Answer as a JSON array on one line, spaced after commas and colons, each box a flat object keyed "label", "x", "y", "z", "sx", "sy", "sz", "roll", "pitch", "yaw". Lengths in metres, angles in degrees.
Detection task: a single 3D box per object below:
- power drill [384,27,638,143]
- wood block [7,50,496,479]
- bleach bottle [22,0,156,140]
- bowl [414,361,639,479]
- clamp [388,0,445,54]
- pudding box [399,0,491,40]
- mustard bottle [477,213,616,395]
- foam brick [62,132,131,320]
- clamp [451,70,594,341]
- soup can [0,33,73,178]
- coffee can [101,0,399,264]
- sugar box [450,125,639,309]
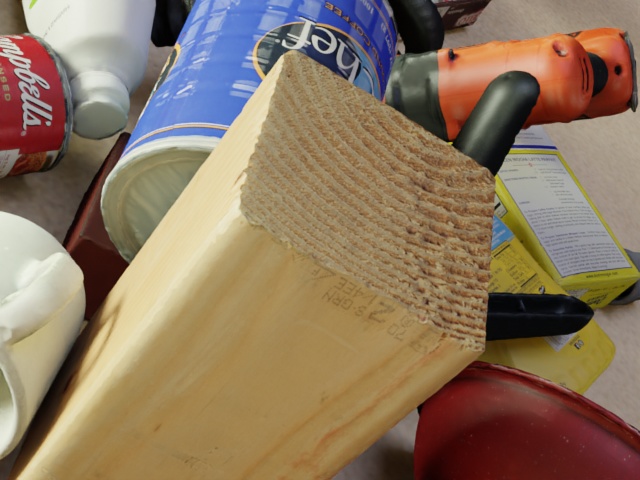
[{"label": "power drill", "x": 0.096, "y": -0.088, "z": 0.639, "sx": 0.187, "sy": 0.185, "sz": 0.057, "roll": -20, "pitch": 105, "yaw": -53}, {"label": "wood block", "x": -0.034, "y": 0.043, "z": 0.399, "sx": 0.090, "sy": 0.206, "sz": 0.090, "roll": 30, "pitch": 41, "yaw": -15}, {"label": "bleach bottle", "x": -0.133, "y": -0.155, "z": 0.586, "sx": 0.068, "sy": 0.103, "sz": 0.251, "roll": 11, "pitch": 51, "yaw": -31}, {"label": "bowl", "x": 0.101, "y": 0.129, "z": 0.495, "sx": 0.162, "sy": 0.162, "sz": 0.055, "roll": 40, "pitch": 64, "yaw": -3}, {"label": "clamp", "x": 0.032, "y": -0.172, "z": 0.729, "sx": 0.120, "sy": 0.171, "sz": 0.039, "roll": 20, "pitch": 47, "yaw": 36}, {"label": "pudding box", "x": 0.075, "y": -0.209, "z": 0.850, "sx": 0.113, "sy": 0.039, "sz": 0.090, "roll": -20, "pitch": 67, "yaw": -47}, {"label": "mustard bottle", "x": 0.086, "y": 0.019, "z": 0.637, "sx": 0.192, "sy": 0.058, "sz": 0.096, "roll": 50, "pitch": 45, "yaw": 9}, {"label": "foam brick", "x": -0.092, "y": -0.002, "z": 0.515, "sx": 0.053, "sy": 0.051, "sz": 0.078, "roll": 27, "pitch": 42, "yaw": -17}, {"label": "clamp", "x": 0.050, "y": 0.036, "z": 0.537, "sx": 0.036, "sy": 0.210, "sz": 0.164, "roll": 40, "pitch": -15, "yaw": 53}, {"label": "soup can", "x": -0.175, "y": -0.059, "z": 0.486, "sx": 0.102, "sy": 0.069, "sz": 0.068, "roll": -13, "pitch": 64, "yaw": -44}, {"label": "coffee can", "x": -0.026, "y": -0.052, "z": 0.479, "sx": 0.102, "sy": 0.103, "sz": 0.140, "roll": 29, "pitch": 48, "yaw": -15}, {"label": "sugar box", "x": 0.137, "y": -0.032, "z": 0.738, "sx": 0.093, "sy": 0.048, "sz": 0.176, "roll": -3, "pitch": 54, "yaw": -40}]
